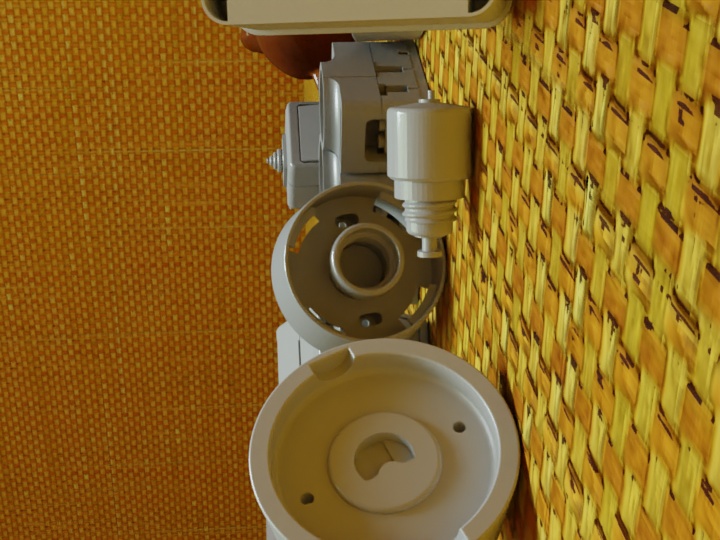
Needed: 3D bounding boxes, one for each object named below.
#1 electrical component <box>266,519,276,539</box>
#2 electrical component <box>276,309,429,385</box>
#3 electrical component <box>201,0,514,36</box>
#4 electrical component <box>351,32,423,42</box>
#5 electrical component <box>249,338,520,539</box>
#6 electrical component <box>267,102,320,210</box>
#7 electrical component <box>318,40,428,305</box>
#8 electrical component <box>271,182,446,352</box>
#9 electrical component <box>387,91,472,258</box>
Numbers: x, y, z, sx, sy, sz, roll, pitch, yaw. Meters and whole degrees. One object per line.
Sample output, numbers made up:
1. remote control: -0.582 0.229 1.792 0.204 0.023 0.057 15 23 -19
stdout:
1. electrical component: -0.017 0.271 0.819 0.186 0.105 0.060 -101 11 -63
2. electrical component: 0.004 0.059 0.657 0.061 0.096 0.061 -36 51 49
3. electrical component: 0.000 -0.130 0.407 0.057 0.113 0.078 -36 -54 -74
4. electrical component: 0.016 -0.189 0.659 0.099 0.064 0.099 -7 -90 -82
5. electrical component: 0.011 0.089 0.450 0.060 0.108 0.108 85 179 -50
6. electrical component: -0.020 -0.086 0.785 0.061 0.096 0.061 98 169 -58
7. electrical component: 0.006 -0.062 0.699 0.089 0.062 0.150 -98 8 -53
8. electrical component: 0.000 0.000 0.606 0.064 0.099 0.099 133 136 -74
9. electrical component: 0.033 -0.045 0.509 0.040 0.040 0.078 -116 25 -78
